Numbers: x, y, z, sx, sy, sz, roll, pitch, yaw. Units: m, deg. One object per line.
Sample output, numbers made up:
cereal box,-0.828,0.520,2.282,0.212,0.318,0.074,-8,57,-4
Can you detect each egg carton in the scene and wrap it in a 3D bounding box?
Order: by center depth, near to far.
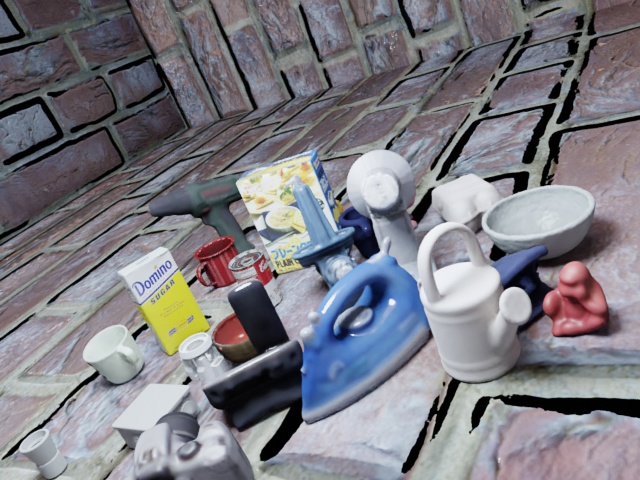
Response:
egg carton,0.273,-0.068,1.071,0.107,0.069,0.150,-23,23,-1

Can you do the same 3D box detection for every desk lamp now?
desk lamp,0.120,-0.033,0.945,0.118,0.214,0.203,-19,23,8

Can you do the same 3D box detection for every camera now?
camera,-0.168,0.261,0.704,0.143,0.101,0.136,-23,23,-2

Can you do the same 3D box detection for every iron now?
iron,0.045,0.113,0.784,0.259,0.142,0.118,-38,27,-33

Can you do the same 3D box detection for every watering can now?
watering can,0.179,0.068,0.693,0.172,0.194,0.101,-1,31,41

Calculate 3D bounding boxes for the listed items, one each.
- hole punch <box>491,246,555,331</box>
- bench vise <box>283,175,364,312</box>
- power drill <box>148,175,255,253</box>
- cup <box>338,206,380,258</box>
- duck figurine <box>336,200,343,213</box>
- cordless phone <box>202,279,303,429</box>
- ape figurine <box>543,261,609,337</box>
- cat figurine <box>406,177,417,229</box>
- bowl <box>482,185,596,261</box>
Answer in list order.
hole punch,0.252,0.058,0.784,0.109,0.091,0.100,-32,25,-22
bench vise,0.018,-0.003,0.962,0.122,0.220,0.206,-33,25,-22
power drill,-0.245,-0.041,1.301,0.230,0.209,0.075,-32,25,-22
cup,0.092,-0.011,1.075,0.091,0.095,0.117,-21,23,3
duck figurine,0.037,-0.046,1.214,0.104,0.086,0.078,0,32,42
cordless phone,-0.106,0.149,0.787,0.148,0.185,0.094,-27,23,-11
ape figurine,0.315,0.068,0.702,0.076,0.092,0.077,-30,24,-16
cat figurine,0.142,-0.074,1.140,0.127,0.118,0.067,-21,23,4
bowl,0.342,-0.016,0.887,0.167,0.075,0.167,-19,23,9
